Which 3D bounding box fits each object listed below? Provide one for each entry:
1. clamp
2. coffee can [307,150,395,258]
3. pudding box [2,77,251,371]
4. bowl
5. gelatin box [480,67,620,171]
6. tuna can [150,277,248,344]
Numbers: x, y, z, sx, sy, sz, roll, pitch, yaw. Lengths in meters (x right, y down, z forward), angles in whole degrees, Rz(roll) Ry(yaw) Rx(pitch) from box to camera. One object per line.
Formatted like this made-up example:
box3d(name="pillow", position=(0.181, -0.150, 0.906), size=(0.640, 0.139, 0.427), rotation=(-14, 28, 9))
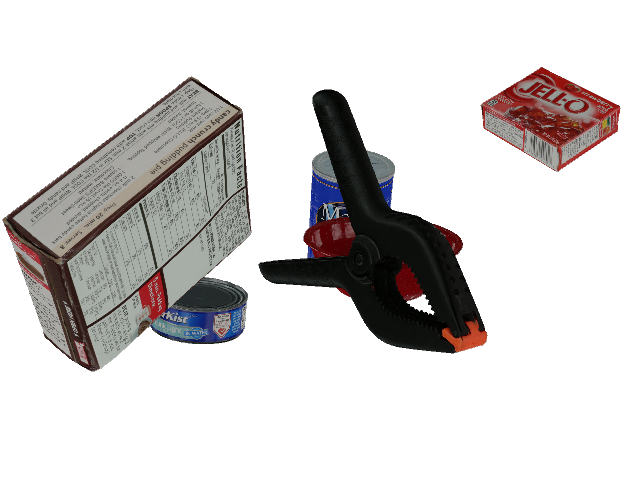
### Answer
box3d(name="clamp", position=(0.038, 0.000, 0.747), size=(0.036, 0.165, 0.210), rotation=(-11, 34, -40))
box3d(name="coffee can", position=(0.037, -0.032, 1.341), size=(0.103, 0.140, 0.103), rotation=(3, 27, -2))
box3d(name="pudding box", position=(-0.081, -0.006, 0.483), size=(0.039, 0.090, 0.113), rotation=(32, 58, 23))
box3d(name="bowl", position=(0.063, 0.022, 1.086), size=(0.162, 0.055, 0.162), rotation=(1, 17, -1))
box3d(name="gelatin box", position=(0.190, -0.103, 0.886), size=(0.073, 0.030, 0.089), rotation=(-32, 47, -22))
box3d(name="tuna can", position=(-0.108, 0.061, 0.940), size=(0.086, 0.034, 0.086), rotation=(5, 16, -2))
